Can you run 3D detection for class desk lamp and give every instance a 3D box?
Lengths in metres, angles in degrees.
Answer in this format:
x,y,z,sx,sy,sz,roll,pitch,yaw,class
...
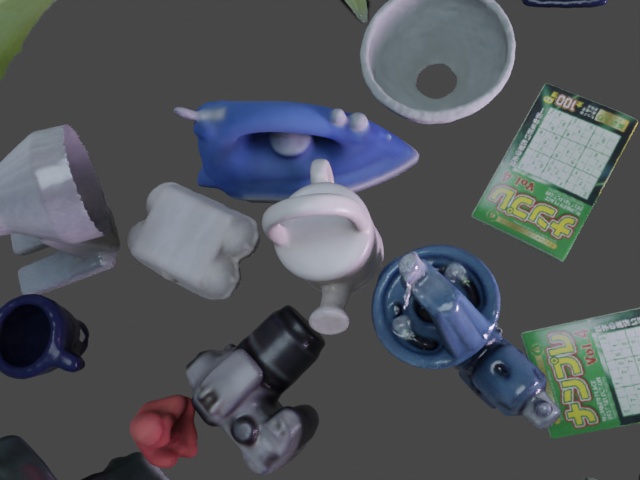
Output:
x,y,z,sx,sy,sz,roll,pitch,yaw,class
-0.307,-0.022,0.627,0.203,0.214,0.118,-22,74,6,desk lamp

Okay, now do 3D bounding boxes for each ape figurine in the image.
x,y,z,sx,sy,sz,roll,pitch,yaw,class
-0.171,0.201,0.611,0.076,0.092,0.078,32,85,17,ape figurine

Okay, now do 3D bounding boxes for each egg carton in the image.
x,y,z,sx,sy,sz,roll,pitch,yaw,class
-0.147,0.001,0.665,0.150,0.069,0.107,23,83,16,egg carton

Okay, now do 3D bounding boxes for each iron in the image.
x,y,z,sx,sy,sz,roll,pitch,yaw,class
-0.024,-0.115,0.628,0.258,0.141,0.119,1,77,12,iron

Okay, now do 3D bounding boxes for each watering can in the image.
x,y,z,sx,sy,sz,roll,pitch,yaw,class
0.007,0.002,0.567,0.101,0.194,0.172,-29,73,4,watering can

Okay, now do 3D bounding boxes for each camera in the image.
x,y,z,sx,sy,sz,roll,pitch,yaw,class
-0.053,0.146,0.595,0.137,0.101,0.143,-45,73,-1,camera

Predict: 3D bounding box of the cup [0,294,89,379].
x,y,z,sx,sy,sz,roll,pitch,yaw,class
-0.300,0.118,0.656,0.117,0.095,0.092,25,83,16,cup

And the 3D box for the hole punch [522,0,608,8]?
x,y,z,sx,sy,sz,roll,pitch,yaw,class
0.280,-0.328,0.641,0.108,0.091,0.101,5,78,13,hole punch

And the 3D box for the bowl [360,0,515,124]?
x,y,z,sx,sy,sz,roll,pitch,yaw,class
0.132,-0.199,0.651,0.167,0.075,0.167,-3,77,11,bowl

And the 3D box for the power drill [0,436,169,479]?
x,y,z,sx,sy,sz,roll,pitch,yaw,class
-0.212,0.272,0.542,0.229,0.209,0.076,34,86,17,power drill

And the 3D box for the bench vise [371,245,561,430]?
x,y,z,sx,sy,sz,roll,pitch,yaw,class
0.134,0.073,0.511,0.207,0.220,0.121,27,84,16,bench vise
